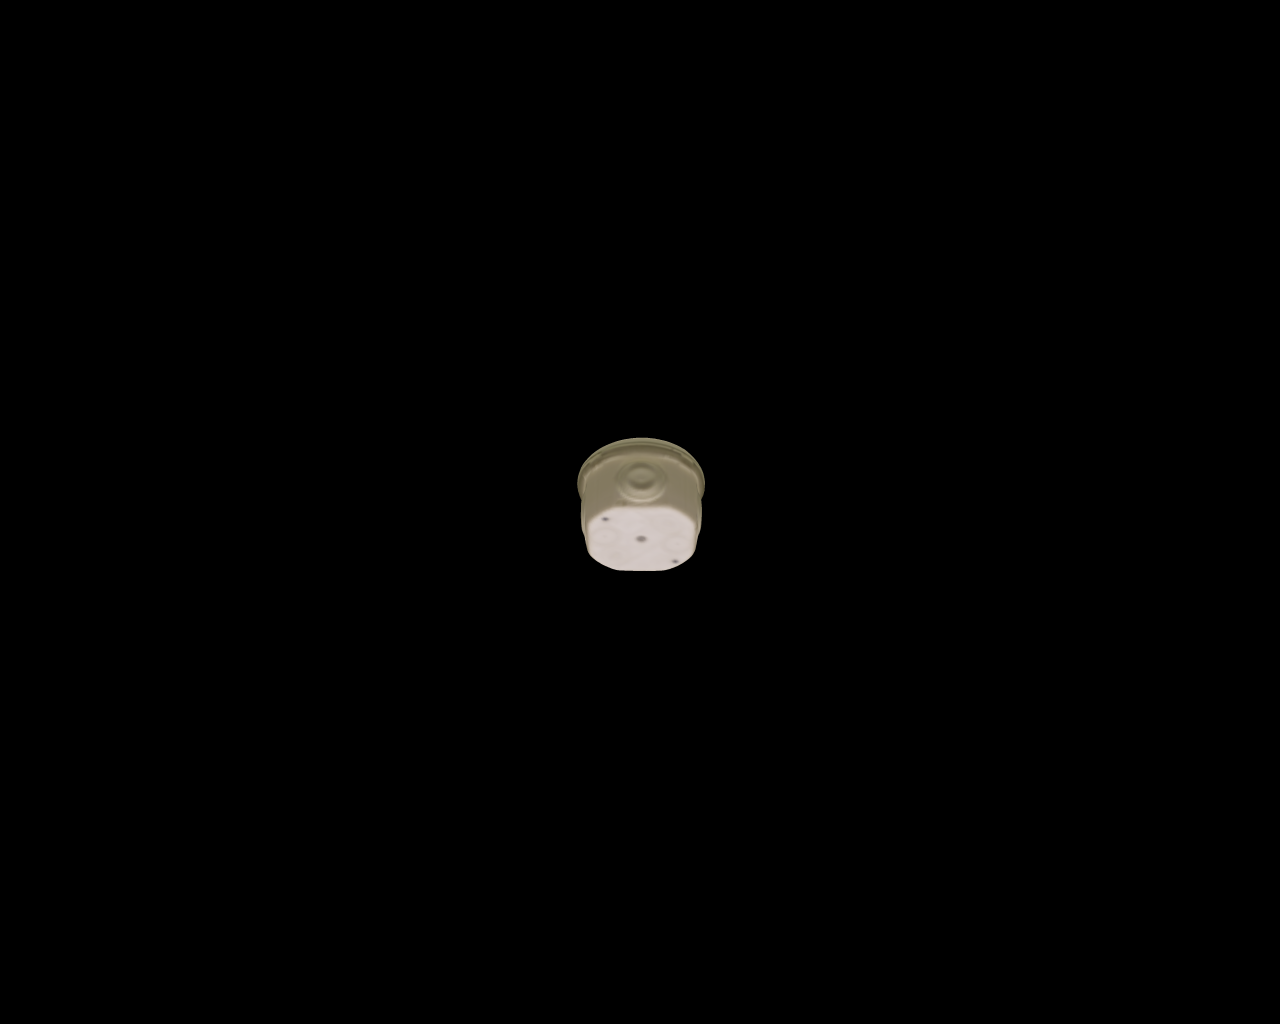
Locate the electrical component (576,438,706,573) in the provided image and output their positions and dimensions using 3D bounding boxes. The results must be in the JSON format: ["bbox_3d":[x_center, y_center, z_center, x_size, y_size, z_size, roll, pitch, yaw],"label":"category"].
[{"bbox_3d":[0.001,-0.003,0.650,0.080,0.051,0.080,0,-39,0],"label":"electrical component"}]
